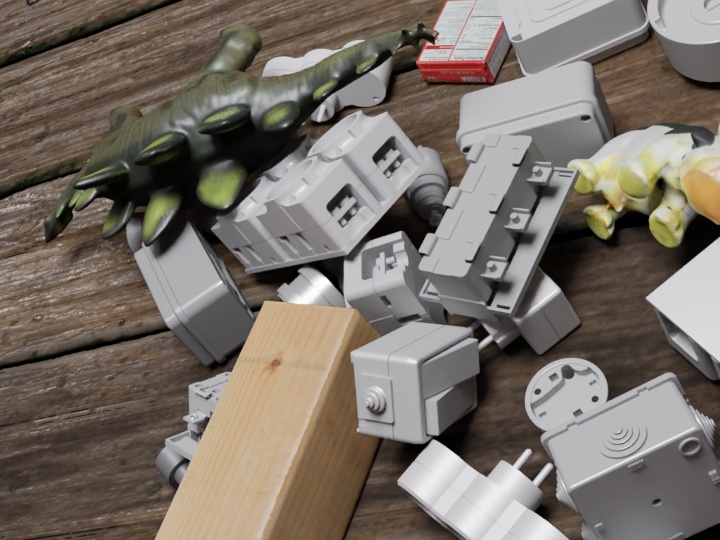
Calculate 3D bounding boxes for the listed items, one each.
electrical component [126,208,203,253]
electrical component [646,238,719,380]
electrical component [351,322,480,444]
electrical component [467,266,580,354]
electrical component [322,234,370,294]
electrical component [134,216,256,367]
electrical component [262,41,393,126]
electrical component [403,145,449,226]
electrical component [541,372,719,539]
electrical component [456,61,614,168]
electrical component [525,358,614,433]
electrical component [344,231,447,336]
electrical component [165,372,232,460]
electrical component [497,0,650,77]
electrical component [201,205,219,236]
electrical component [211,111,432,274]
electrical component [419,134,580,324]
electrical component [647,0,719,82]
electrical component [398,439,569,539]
[{"bbox_3d":[-0.183,-0.037,1.021,0.065,0.044,0.044,-8,52,21],"label":"electrical component"},{"bbox_3d":[0.294,0.005,0.681,0.186,0.060,0.105,-39,45,-1],"label":"electrical component"},{"bbox_3d":[0.039,0.079,0.746,0.061,0.061,0.096,4,15,34],"label":"electrical component"},{"bbox_3d":[0.107,0.032,0.785,0.077,0.047,0.065,-39,44,2],"label":"electrical component"},{"bbox_3d":[0.000,0.000,0.876,0.045,0.045,0.055,-37,45,1],"label":"electrical component"},{"bbox_3d":[-0.140,0.018,0.924,0.057,0.078,0.113,-35,45,-1],"label":"electrical component"},{"bbox_3d":[-0.039,-0.167,1.026,0.138,0.052,0.073,-5,53,29],"label":"electrical component"},{"bbox_3d":[0.055,-0.068,0.899,0.040,0.040,0.078,-25,46,12],"label":"electrical component"},{"bbox_3d":[0.169,0.122,0.640,0.100,0.099,0.048,-28,33,9],"label":"electrical component"},{"bbox_3d":[0.140,-0.107,0.851,0.113,0.078,0.057,-13,47,23],"label":"electrical component"},{"bbox_3d":[0.143,0.094,0.712,0.055,0.047,0.055,-17,49,20],"label":"electrical component"},{"bbox_3d":[0.025,0.021,0.813,0.056,0.089,0.050,-17,49,20],"label":"electrical component"},{"bbox_3d":[-0.104,0.115,0.826,0.042,0.063,0.081,20,26,39],"label":"electrical component"},{"bbox_3d":[0.184,-0.218,0.927,0.113,0.057,0.078,-22,47,15],"label":"electrical component"},{"bbox_3d":[-0.111,-0.044,0.979,0.055,0.045,0.045,26,72,41],"label":"electrical component"},{"bbox_3d":[-0.041,-0.061,0.872,0.105,0.060,0.186,-48,18,-23],"label":"electrical component"},{"bbox_3d":[0.093,-0.032,0.761,0.079,0.063,0.121,10,64,40],"label":"electrical component"},{"bbox_3d":[0.287,-0.196,0.844,0.108,0.060,0.108,-17,49,20],"label":"electrical component"},{"bbox_3d":[0.094,0.149,0.695,0.073,0.052,0.138,-48,45,-11],"label":"electrical component"}]
